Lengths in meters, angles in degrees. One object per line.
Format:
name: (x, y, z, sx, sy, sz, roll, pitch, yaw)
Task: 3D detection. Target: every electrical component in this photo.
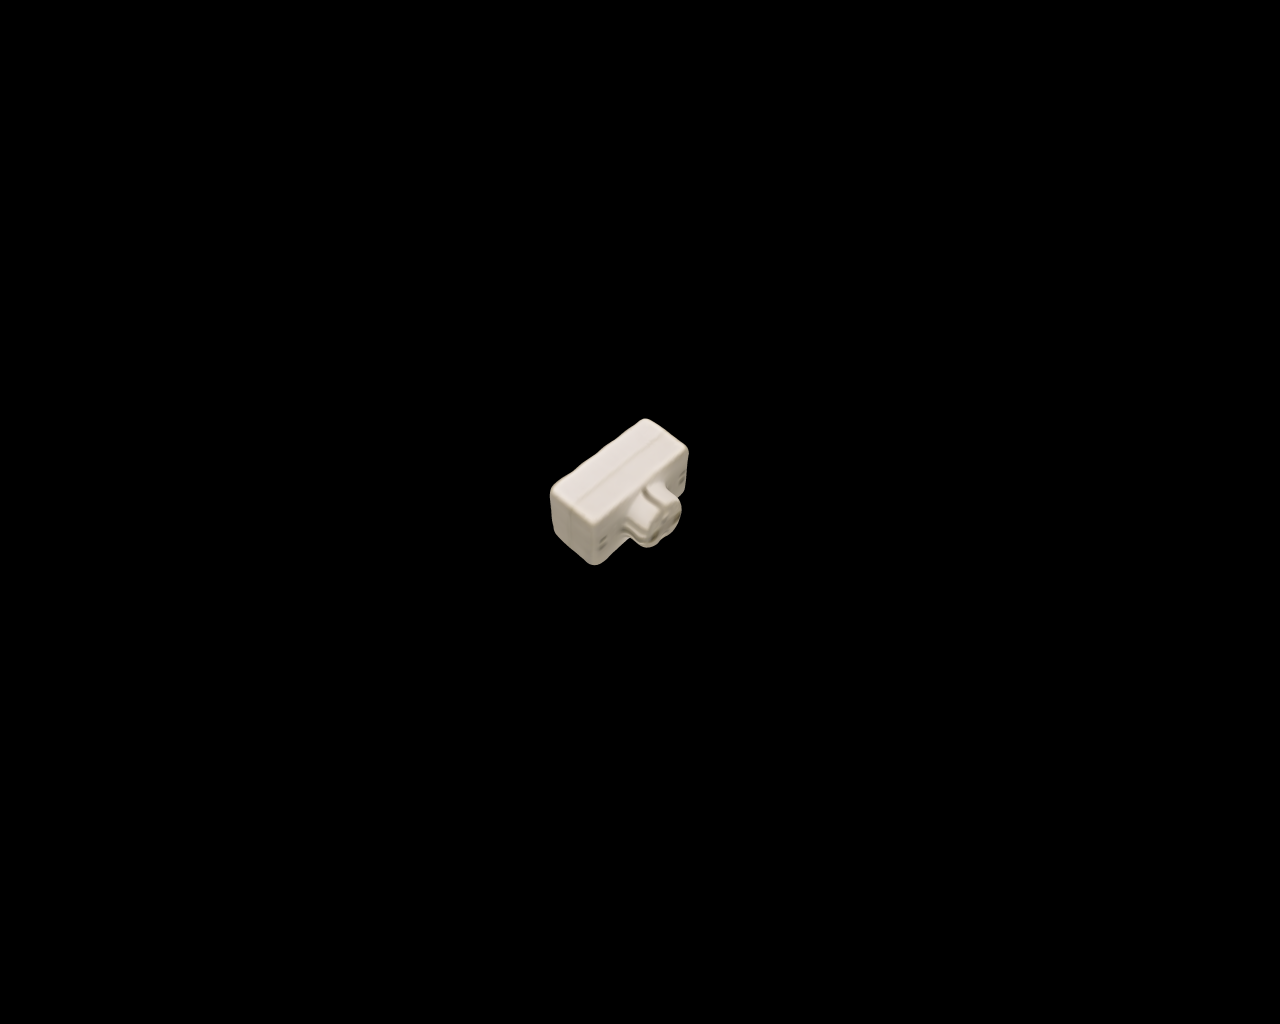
electrical component: (0.001, -0.003, 0.650, 0.076, 0.047, 0.083, 39, 63, 25)
